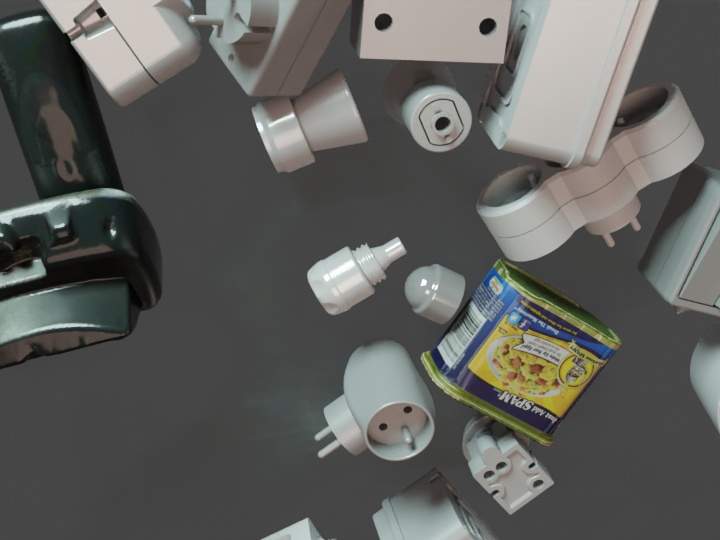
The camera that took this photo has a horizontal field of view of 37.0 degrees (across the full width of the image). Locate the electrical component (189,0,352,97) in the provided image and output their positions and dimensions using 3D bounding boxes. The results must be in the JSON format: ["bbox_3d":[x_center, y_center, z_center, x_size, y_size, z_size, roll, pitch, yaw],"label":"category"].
[{"bbox_3d":[-0.053,-0.135,0.554,0.076,0.047,0.083,-10,145,-43],"label":"electrical component"}]

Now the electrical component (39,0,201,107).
[{"bbox_3d":[-0.127,-0.143,0.563,0.059,0.053,0.095,-31,116,6],"label":"electrical component"}]

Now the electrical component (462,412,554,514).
[{"bbox_3d":[0.097,0.126,0.729,0.048,0.055,0.066,-38,115,9],"label":"electrical component"}]

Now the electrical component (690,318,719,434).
[{"bbox_3d":[0.277,0.074,0.730,0.099,0.064,0.099,-4,116,-8],"label":"electrical component"}]

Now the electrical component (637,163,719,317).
[{"bbox_3d":[0.226,-0.010,0.684,0.062,0.061,0.096,13,112,-15],"label":"electrical component"}]

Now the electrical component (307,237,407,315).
[{"bbox_3d":[0.000,0.000,0.665,0.061,0.035,0.035,-31,116,3],"label":"electrical component"}]

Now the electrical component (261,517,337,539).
[{"bbox_3d":[-0.032,0.226,0.758,0.056,0.050,0.089,-26,117,3],"label":"electrical component"}]

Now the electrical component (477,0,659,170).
[{"bbox_3d":[0.114,-0.121,0.602,0.057,0.078,0.113,11,113,-11],"label":"electrical component"}]

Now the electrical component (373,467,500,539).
[{"bbox_3d":[0.067,0.205,0.750,0.057,0.078,0.113,-37,116,5],"label":"electrical component"}]

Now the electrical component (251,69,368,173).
[{"bbox_3d":[-0.029,-0.084,0.614,0.055,0.045,0.045,-22,117,1],"label":"electrical component"}]

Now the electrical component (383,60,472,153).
[{"bbox_3d":[0.040,-0.092,0.610,0.044,0.065,0.044,-4,116,-8],"label":"electrical component"}]

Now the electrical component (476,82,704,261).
[{"bbox_3d":[0.147,-0.047,0.657,0.138,0.052,0.073,-33,116,6],"label":"electrical component"}]

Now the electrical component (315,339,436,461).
[{"bbox_3d":[0.004,0.091,0.685,0.079,0.077,0.043,-36,116,9],"label":"electrical component"}]
